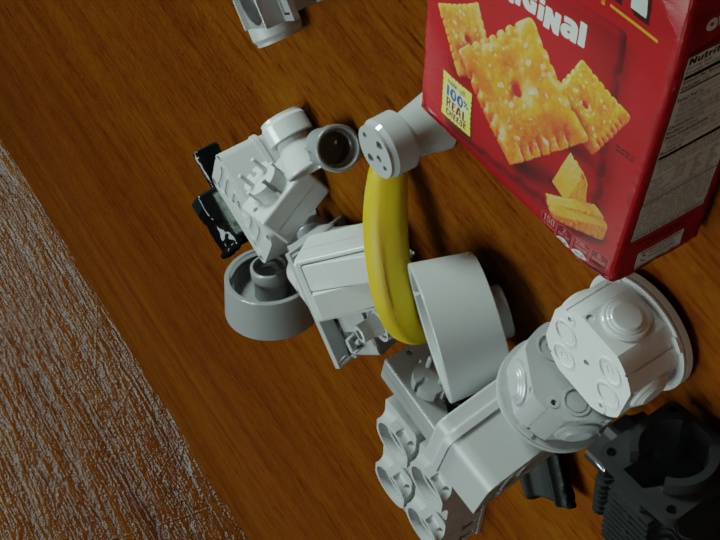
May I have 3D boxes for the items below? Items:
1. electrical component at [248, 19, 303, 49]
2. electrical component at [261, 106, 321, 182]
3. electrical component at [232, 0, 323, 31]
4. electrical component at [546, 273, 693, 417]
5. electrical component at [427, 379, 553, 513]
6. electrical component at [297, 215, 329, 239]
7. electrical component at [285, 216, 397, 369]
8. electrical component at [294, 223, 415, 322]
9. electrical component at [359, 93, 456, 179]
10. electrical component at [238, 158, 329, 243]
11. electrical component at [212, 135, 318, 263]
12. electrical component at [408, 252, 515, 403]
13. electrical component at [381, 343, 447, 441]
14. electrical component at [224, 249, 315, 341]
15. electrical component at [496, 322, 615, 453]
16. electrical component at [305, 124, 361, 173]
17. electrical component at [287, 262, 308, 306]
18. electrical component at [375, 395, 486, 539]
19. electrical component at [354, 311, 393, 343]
[{"bbox_3d":[-0.076,-0.214,0.873,0.045,0.045,0.055,15,131,65],"label":"electrical component"},{"bbox_3d":[-0.058,-0.114,0.971,0.055,0.045,0.045,60,161,2],"label":"electrical component"},{"bbox_3d":[-0.060,-0.211,0.806,0.081,0.064,0.042,22,137,61],"label":"electrical component"},{"bbox_3d":[0.154,0.044,0.642,0.080,0.051,0.080,50,158,28],"label":"electrical component"},{"bbox_3d":[0.108,0.110,0.756,0.057,0.113,0.078,51,161,18],"label":"electrical component"},{"bbox_3d":[-0.043,-0.021,1.047,0.035,0.035,0.061,91,174,-56],"label":"electrical component"},{"bbox_3d":[-0.010,0.020,1.004,0.063,0.079,0.121,-4,116,46],"label":"electrical component"},{"bbox_3d":[0.000,0.000,0.915,0.061,0.096,0.061,-66,-41,-59],"label":"electrical component"},{"bbox_3d":[0.033,-0.094,0.750,0.045,0.055,0.045,50,158,29],"label":"electrical component"},{"bbox_3d":[-0.082,-0.076,1.010,0.077,0.065,0.047,38,179,-40],"label":"electrical component"},{"bbox_3d":[-0.098,-0.074,1.108,0.113,0.057,0.078,58,161,9],"label":"electrical component"},{"bbox_3d":[0.080,0.038,0.796,0.108,0.060,0.108,163,90,-89],"label":"electrical component"},{"bbox_3d":[0.064,0.100,0.959,0.083,0.047,0.075,53,160,21],"label":"electrical component"},{"bbox_3d":[-0.096,0.018,1.165,0.108,0.108,0.060,44,149,40],"label":"electrical component"},{"bbox_3d":[0.133,0.074,0.698,0.080,0.080,0.051,55,155,16],"label":"electrical component"},{"bbox_3d":[-0.025,-0.103,0.910,0.040,0.040,0.046,66,167,-15],"label":"electrical component"},{"bbox_3d":[-0.042,0.006,1.087,0.047,0.055,0.055,45,156,47],"label":"electrical component"},{"bbox_3d":[0.070,0.197,1.060,0.105,0.060,0.186,50,158,29],"label":"electrical component"},{"bbox_3d":[0.025,0.043,0.953,0.043,0.062,0.043,51,159,28],"label":"electrical component"}]
